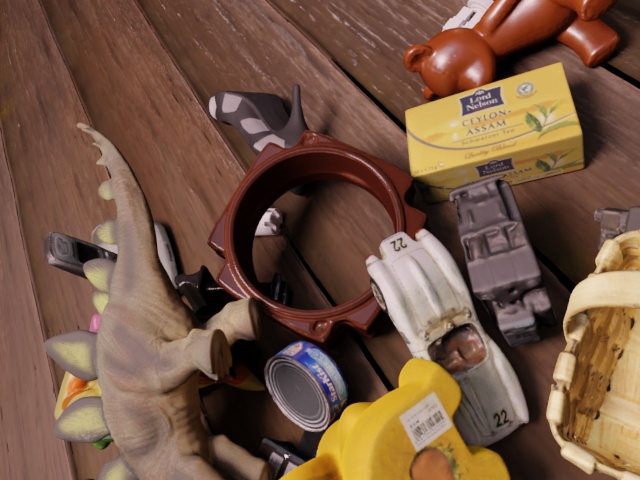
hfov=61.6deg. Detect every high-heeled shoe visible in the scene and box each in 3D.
[{"bbox_3d":[-0.088,-0.138,0.763,0.249,0.086,0.145,8,101,50],"label":"high-heeled shoe"}]

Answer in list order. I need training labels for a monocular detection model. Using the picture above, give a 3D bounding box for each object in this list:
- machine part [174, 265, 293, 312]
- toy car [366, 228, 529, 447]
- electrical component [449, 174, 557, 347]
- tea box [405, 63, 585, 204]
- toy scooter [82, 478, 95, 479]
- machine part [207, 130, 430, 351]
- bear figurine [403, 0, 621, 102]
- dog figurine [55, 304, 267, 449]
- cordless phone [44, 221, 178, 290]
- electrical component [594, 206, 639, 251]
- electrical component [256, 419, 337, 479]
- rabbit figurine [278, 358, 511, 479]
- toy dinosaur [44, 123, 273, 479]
[{"bbox_3d":[-0.104,0.068,0.649,0.139,0.084,0.039,-1,38,15],"label":"machine part"},{"bbox_3d":[0.112,0.085,0.482,0.073,0.056,0.201,-27,85,-9],"label":"toy car"},{"bbox_3d":[0.169,0.024,0.489,0.058,0.114,0.134,-19,56,21],"label":"electrical component"},{"bbox_3d":[0.184,-0.110,0.580,0.170,0.068,0.098,-15,59,23],"label":"tea box"},{"bbox_3d":[-0.223,0.309,0.584,0.184,0.075,0.135,1,67,26],"label":"toy scooter"},{"bbox_3d":[-0.001,-0.002,0.577,0.202,0.087,0.201,28,79,14],"label":"machine part"},{"bbox_3d":[0.204,-0.213,0.592,0.196,0.120,0.132,-37,57,9],"label":"bear figurine"},{"bbox_3d":[-0.175,0.160,0.617,0.219,0.108,0.191,7,69,29],"label":"dog figurine"},{"bbox_3d":[-0.280,0.015,0.699,0.089,0.184,0.147,-36,54,14],"label":"cordless phone"},{"bbox_3d":[0.292,-0.005,0.466,0.102,0.078,0.045,10,97,27],"label":"electrical component"},{"bbox_3d":[-0.024,0.228,0.533,0.075,0.047,0.119,21,78,34],"label":"electrical component"},{"bbox_3d":[0.046,0.193,0.449,0.162,0.173,0.122,-37,91,-22],"label":"rabbit figurine"},{"bbox_3d":[-0.158,0.110,0.505,0.199,0.105,0.471,-7,85,18],"label":"toy dinosaur"}]
